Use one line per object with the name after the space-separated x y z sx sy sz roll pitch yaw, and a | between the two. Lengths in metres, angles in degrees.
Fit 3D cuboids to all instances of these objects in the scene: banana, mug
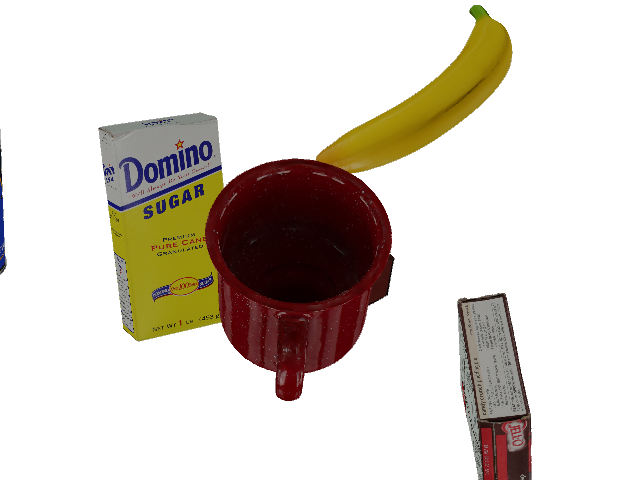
0.083 -0.106 0.791 0.197 0.037 0.070 -43 33 -21 | banana
-0.013 0.028 0.555 0.093 0.117 0.081 1 -34 -3 | mug

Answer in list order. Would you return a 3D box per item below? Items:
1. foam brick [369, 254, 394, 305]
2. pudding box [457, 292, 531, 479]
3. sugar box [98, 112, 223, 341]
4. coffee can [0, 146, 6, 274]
0.027 0.025 1.061 0.052 0.051 0.078 -26 47 -34 | foam brick
0.120 0.107 0.738 0.039 0.090 0.113 -7 43 2 | pudding box
-0.126 -0.012 0.890 0.093 0.176 0.048 -13 20 -25 | sugar box
-0.261 -0.047 0.700 0.103 0.140 0.103 4 22 -2 | coffee can
